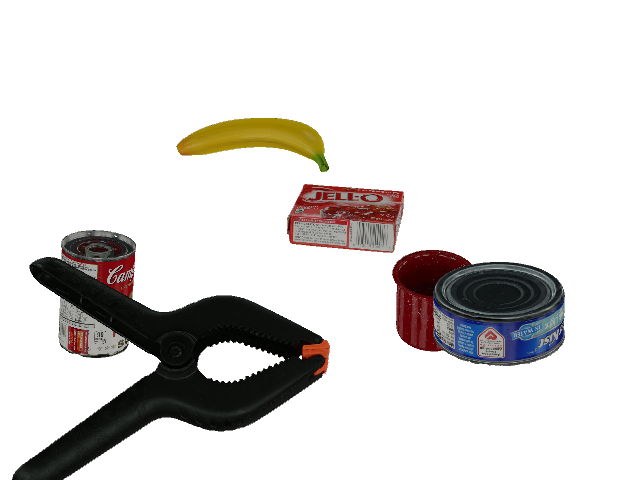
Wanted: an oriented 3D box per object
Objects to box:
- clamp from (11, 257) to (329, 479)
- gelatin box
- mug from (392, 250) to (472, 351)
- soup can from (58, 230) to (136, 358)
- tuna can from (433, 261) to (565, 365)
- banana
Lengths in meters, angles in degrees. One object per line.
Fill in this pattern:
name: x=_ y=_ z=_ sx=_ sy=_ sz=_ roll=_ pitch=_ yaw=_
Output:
clamp: x=-0.101 y=0.073 z=0.709 sx=0.210 sy=0.164 sz=0.036 roll=-8 pitch=-30 yaw=-8
gelatin box: x=0.022 y=-0.020 z=0.892 sx=0.089 sy=0.030 sz=0.073 roll=5 pitch=24 yaw=8
mug: x=0.134 y=0.075 z=1.187 sx=0.093 sy=0.081 sz=0.117 roll=-25 pitch=41 yaw=-31
soup can: x=-0.209 y=0.050 z=0.995 sx=0.068 sy=0.102 sz=0.068 roll=6 pitch=21 yaw=-3
tuna can: x=0.116 y=0.046 z=0.695 sx=0.086 sy=0.034 sz=0.086 roll=-4 pitch=24 yaw=1
banana: x=-0.078 y=-0.125 z=1.319 sx=0.198 sy=0.037 sz=0.069 roll=6 pitch=39 yaw=16
